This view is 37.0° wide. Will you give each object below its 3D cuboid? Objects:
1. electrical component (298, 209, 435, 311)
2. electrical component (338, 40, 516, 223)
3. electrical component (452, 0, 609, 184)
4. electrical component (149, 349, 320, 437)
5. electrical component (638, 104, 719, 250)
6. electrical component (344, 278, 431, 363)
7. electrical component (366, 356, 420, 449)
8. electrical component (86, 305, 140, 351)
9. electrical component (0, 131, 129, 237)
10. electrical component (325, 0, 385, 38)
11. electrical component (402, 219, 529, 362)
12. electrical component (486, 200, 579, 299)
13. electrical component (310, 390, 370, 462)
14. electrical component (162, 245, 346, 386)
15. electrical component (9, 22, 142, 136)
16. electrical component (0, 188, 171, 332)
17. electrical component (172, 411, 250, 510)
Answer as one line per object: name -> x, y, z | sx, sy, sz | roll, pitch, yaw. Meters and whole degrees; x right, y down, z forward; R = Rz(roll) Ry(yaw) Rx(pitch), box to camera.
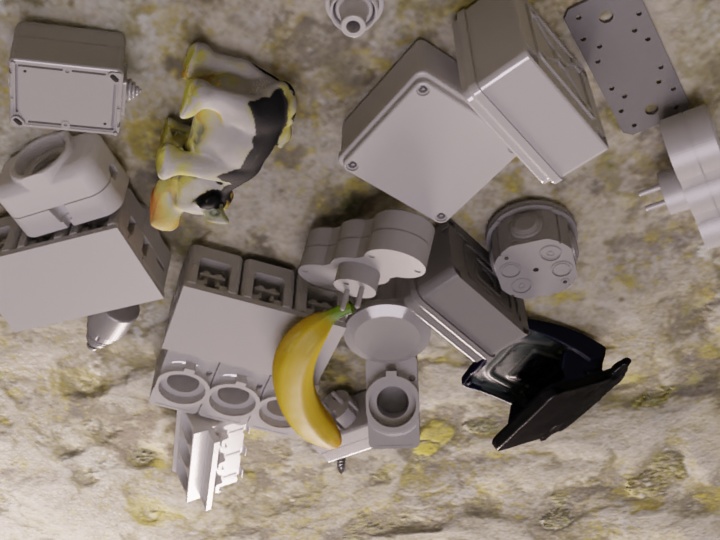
electrical component -> 0.000, 0.000, 0.908 | 0.052, 0.073, 0.138 | 31, 153, -34
electrical component -> 0.057, -0.106, 0.848 | 0.109, 0.056, 0.109 | 28, 129, -23
electrical component -> 0.123, -0.136, 0.781 | 0.056, 0.108, 0.109 | -32, 126, 26
electrical component -> -0.122, 0.105, 1.058 | 0.150, 0.061, 0.089 | 16, 133, -13
electrical component -> 0.266, -0.068, 0.880 | 0.074, 0.052, 0.138 | -19, 133, 20
electrical component -> 0.025, 0.045, 1.002 | 0.080, 0.051, 0.080 | 1, 135, 1
electrical component -> 0.032, 0.125, 1.046 | 0.050, 0.056, 0.089 | -2, 93, 4
electrical component -> -0.240, 0.051, 1.023 | 0.040, 0.040, 0.078 | 25, 131, -21
electrical component -> -0.249, -0.074, 0.891 | 0.095, 0.053, 0.059 | -15, 132, 16
electrical component -> -0.004, -0.189, 0.764 | 0.048, 0.062, 0.048 | 1, 135, 1
electrical component -> 0.092, 0.020, 0.957 | 0.057, 0.078, 0.113 | -34, 125, 26
electrical component -> 0.151, -0.017, 0.936 | 0.080, 0.051, 0.080 | 1, 135, 1
electrical component -> -0.017, 0.149, 1.108 | 0.083, 0.047, 0.075 | -22, 130, 22
electrical component -> -0.096, 0.040, 0.993 | 0.150, 0.061, 0.089 | 15, 133, -13
electrical component -> -0.215, -0.147, 0.818 | 0.096, 0.061, 0.061 | 4, 135, -13
electrical component -> -0.255, -0.011, 0.948 | 0.150, 0.061, 0.089 | -13, 133, 14
electrical component -> -0.157, 0.183, 1.130 | 0.063, 0.078, 0.121 | -14, 140, -26
